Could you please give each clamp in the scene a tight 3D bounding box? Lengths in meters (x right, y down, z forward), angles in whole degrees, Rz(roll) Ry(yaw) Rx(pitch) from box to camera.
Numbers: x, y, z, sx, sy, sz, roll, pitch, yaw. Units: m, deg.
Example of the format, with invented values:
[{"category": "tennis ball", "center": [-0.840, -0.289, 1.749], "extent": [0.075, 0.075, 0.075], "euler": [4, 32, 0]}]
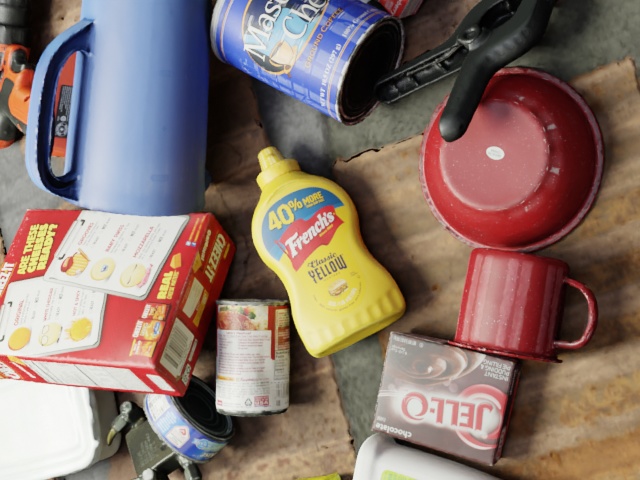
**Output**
[{"category": "clamp", "center": [0.132, -0.150, 0.878], "extent": [0.171, 0.039, 0.120], "euler": [-40, 43, 5]}]

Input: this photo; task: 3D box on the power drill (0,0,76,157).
[{"category": "power drill", "center": [-0.283, -0.167, 1.055], "extent": [0.188, 0.057, 0.184], "euler": [24, 109, 47]}]

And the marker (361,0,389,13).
[{"category": "marker", "center": [0.021, -0.231, 0.971], "extent": [0.121, 0.020, 0.020], "euler": [42, 105, 19]}]

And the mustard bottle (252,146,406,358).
[{"category": "mustard bottle", "center": [-0.006, 0.001, 0.953], "extent": [0.096, 0.058, 0.192], "euler": [-27, 76, 0]}]

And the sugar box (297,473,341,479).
[{"category": "sugar box", "center": [-0.058, 0.272, 0.981], "extent": [0.176, 0.048, 0.093], "euler": [-13, 84, 22]}]

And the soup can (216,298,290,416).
[{"category": "soup can", "center": [-0.061, 0.105, 0.974], "extent": [0.069, 0.068, 0.102], "euler": [0, 89, 24]}]

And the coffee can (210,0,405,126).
[{"category": "coffee can", "center": [-0.011, -0.176, 0.938], "extent": [0.140, 0.102, 0.103], "euler": [30, 101, 22]}]

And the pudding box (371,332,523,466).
[{"category": "pudding box", "center": [0.108, 0.133, 0.912], "extent": [0.114, 0.039, 0.090], "euler": [13, 94, 24]}]

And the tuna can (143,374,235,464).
[{"category": "tuna can", "center": [-0.120, 0.163, 0.989], "extent": [0.034, 0.086, 0.086], "euler": [-45, 72, 15]}]

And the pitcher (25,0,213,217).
[{"category": "pitcher", "center": [-0.167, -0.146, 0.948], "extent": [0.145, 0.149, 0.243], "euler": [7, 104, 4]}]

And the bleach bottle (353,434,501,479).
[{"category": "bleach bottle", "center": [0.150, 0.240, 0.880], "extent": [0.251, 0.068, 0.102], "euler": [11, 94, 22]}]

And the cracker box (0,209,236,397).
[{"category": "cracker box", "center": [-0.204, 0.056, 1.003], "extent": [0.214, 0.072, 0.164], "euler": [1, 57, 25]}]

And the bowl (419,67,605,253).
[{"category": "bowl", "center": [0.151, -0.068, 0.889], "extent": [0.162, 0.055, 0.162], "euler": [-1, 89, 24]}]

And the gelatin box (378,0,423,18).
[{"category": "gelatin box", "center": [0.070, -0.247, 0.920], "extent": [0.073, 0.030, 0.089], "euler": [53, 143, 15]}]

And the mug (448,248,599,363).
[{"category": "mug", "center": [0.166, 0.053, 0.860], "extent": [0.117, 0.093, 0.081], "euler": [8, 88, 35]}]
